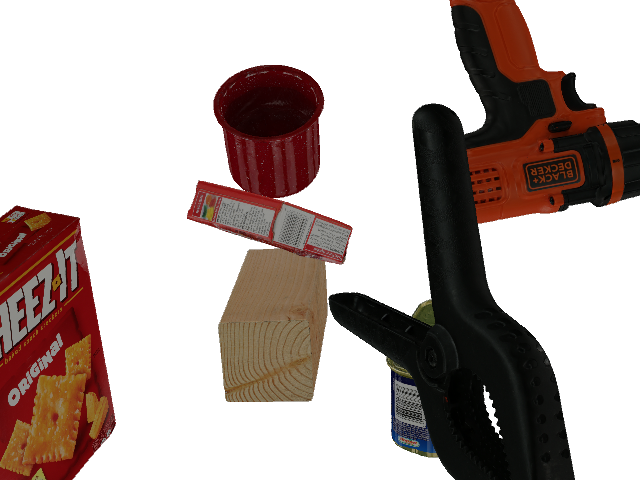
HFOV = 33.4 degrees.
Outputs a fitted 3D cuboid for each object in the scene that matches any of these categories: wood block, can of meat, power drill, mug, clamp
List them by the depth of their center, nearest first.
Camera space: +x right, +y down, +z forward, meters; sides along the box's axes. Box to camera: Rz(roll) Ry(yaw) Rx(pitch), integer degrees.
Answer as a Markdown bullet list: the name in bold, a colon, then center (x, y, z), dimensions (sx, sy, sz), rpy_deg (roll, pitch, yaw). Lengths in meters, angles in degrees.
- **clamp**: center (0.070, 0.046, 0.532), dimensions (0.036, 0.165, 0.210), rpy_deg (-7, 44, -26)
- **power drill**: center (0.153, -0.112, 0.677), dimensions (0.184, 0.187, 0.057), rpy_deg (-11, -1, -4)
- **can of meat**: center (0.093, 0.110, 0.856), dimensions (0.057, 0.084, 0.102), rpy_deg (12, 35, 22)
- **mug**: center (-0.041, -0.100, 0.929), dimensions (0.093, 0.117, 0.081), rpy_deg (4, -39, 6)
- **wood block**: center (-0.045, 0.084, 1.139), dimensions (0.091, 0.090, 0.206), rpy_deg (-1, 20, 5)

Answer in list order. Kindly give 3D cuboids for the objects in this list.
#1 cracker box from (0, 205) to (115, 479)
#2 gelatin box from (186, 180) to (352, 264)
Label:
- **cracker box**: center (-0.238, 0.106, 0.832), dimensions (0.072, 0.214, 0.164), rpy_deg (9, 32, 19)
- **gelatin box**: center (-0.032, -0.011, 0.710), dimensions (0.073, 0.030, 0.089), rpy_deg (16, -2, 34)
